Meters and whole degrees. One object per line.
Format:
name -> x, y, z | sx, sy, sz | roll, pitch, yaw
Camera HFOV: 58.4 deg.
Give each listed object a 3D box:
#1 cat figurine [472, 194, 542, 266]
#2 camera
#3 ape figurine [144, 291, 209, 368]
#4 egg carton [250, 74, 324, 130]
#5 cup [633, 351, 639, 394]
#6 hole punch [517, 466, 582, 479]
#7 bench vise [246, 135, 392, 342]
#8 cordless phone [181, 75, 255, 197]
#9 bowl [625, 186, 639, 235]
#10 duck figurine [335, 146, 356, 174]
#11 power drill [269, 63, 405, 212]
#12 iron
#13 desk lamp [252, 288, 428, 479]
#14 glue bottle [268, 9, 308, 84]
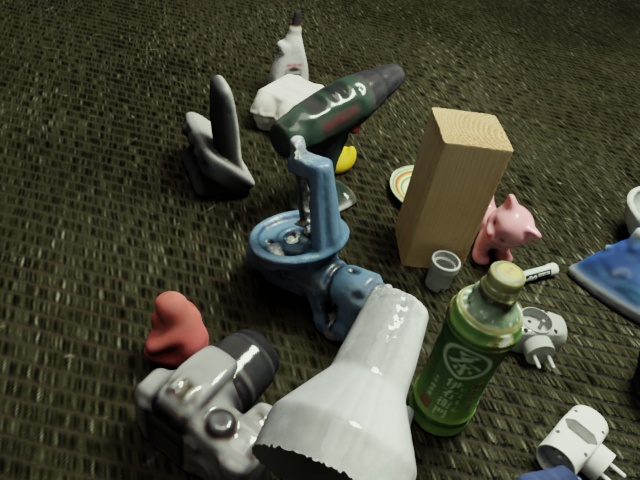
cat figurine -> 0.262, -0.026, 0.830 | 0.067, 0.118, 0.127 | 0, 42, -13
camera -> -0.088, 0.152, 0.559 | 0.143, 0.101, 0.137 | 29, 44, 19
ape figurine -> -0.157, 0.090, 0.618 | 0.076, 0.092, 0.078 | 31, 45, 21
egg carton -> -0.052, -0.244, 1.040 | 0.107, 0.069, 0.150 | 26, 43, 16
cup -> 0.429, 0.148, 0.689 | 0.118, 0.095, 0.091 | -19, 49, -30
hole punch -> 0.225, 0.260, 0.517 | 0.101, 0.091, 0.108 | -13, 46, -25
bench vise -> 0.011, -0.004, 0.668 | 0.207, 0.220, 0.122 | 21, 42, 11
cordless phone -> -0.151, -0.170, 0.843 | 0.094, 0.185, 0.147 | -14, 47, -26
bowl -> 0.561, -0.012, 0.917 | 0.167, 0.075, 0.167 | 7, 41, -6
duck figurine -> 0.012, -0.163, 0.950 | 0.104, 0.086, 0.077 | 13, 41, 2
power drill -> 0.023, -0.140, 0.832 | 0.230, 0.208, 0.075 | -29, 55, -37
iron -> 0.493, 0.047, 0.782 | 0.257, 0.141, 0.119 | 23, 42, 13
desk lamp -> 0.029, 0.155, 0.496 | 0.117, 0.213, 0.203 | 21, 42, 11
glue bottle -> -0.053, -0.346, 1.075 | 0.078, 0.173, 0.037 | -15, 47, -28
